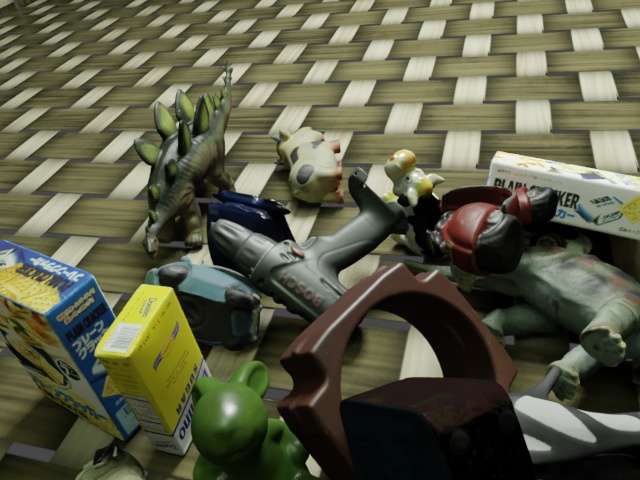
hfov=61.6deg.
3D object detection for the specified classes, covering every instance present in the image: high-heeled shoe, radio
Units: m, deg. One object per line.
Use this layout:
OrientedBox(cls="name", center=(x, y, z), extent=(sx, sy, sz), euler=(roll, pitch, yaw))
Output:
OrientedBox(cls="high-heeled shoe", center=(0.256, 0.202, 0.442), extent=(0.249, 0.086, 0.145), euler=(33, 46, 23))
OrientedBox(cls="radio", center=(0.097, 0.213, 0.371), extent=(0.073, 0.131, 0.229), euler=(-12, 79, -27))

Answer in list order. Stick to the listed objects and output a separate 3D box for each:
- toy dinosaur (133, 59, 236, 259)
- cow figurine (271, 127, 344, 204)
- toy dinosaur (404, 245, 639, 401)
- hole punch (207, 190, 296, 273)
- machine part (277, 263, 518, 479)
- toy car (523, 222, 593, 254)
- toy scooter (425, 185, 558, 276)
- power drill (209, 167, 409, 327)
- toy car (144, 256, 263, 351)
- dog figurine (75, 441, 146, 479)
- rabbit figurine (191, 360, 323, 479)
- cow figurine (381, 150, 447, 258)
OrientedBox(cls="toy dinosaur", center=(-0.215, -0.149, 0.927), extent=(0.105, 0.198, 0.471), euler=(1, 42, 10))
OrientedBox(cls="cow figurine", center=(-0.023, -0.138, 0.961), extent=(0.127, 0.085, 0.195), euler=(-4, 40, 0))
OrientedBox(cls="toy dinosaur", center=(0.288, 0.070, 0.613), extent=(0.192, 0.131, 0.405), euler=(-15, 33, -25))
OrientedBox(cls="hole punch", center=(-0.110, -0.005, 0.798), extent=(0.142, 0.115, 0.092), euler=(16, 54, 29))
OrientedBox(cls="machine part", center=(0.076, 0.141, 0.511), extent=(0.201, 0.201, 0.087), euler=(-40, 3, -32))
OrientedBox(cls="toy car", center=(0.269, -0.011, 0.750), extent=(0.202, 0.056, 0.073), euler=(20, 30, 34))
OrientedBox(cls="toy scooter", center=(0.182, -0.021, 0.626), extent=(0.135, 0.075, 0.184), euler=(9, 31, 40))
OrientedBox(cls="power drill", center=(-0.001, -0.002, 0.706), extent=(0.232, 0.086, 0.207), euler=(43, 69, 12))
OrientedBox(cls="toy car", center=(-0.145, 0.076, 0.715), extent=(0.162, 0.109, 0.103), euler=(9, 25, 10))
OrientedBox(cls="dog figurine", center=(-0.156, 0.283, 0.487), extent=(0.121, 0.172, 0.191), euler=(-35, 11, -9))
OrientedBox(cls="rabbit figurine", center=(-0.066, 0.186, 0.504), extent=(0.121, 0.170, 0.159), euler=(-16, 40, -6))
OrientedBox(cls="cow figurine", center=(0.137, -0.042, 0.734), extent=(0.068, 0.167, 0.098), euler=(-39, 49, -12))
